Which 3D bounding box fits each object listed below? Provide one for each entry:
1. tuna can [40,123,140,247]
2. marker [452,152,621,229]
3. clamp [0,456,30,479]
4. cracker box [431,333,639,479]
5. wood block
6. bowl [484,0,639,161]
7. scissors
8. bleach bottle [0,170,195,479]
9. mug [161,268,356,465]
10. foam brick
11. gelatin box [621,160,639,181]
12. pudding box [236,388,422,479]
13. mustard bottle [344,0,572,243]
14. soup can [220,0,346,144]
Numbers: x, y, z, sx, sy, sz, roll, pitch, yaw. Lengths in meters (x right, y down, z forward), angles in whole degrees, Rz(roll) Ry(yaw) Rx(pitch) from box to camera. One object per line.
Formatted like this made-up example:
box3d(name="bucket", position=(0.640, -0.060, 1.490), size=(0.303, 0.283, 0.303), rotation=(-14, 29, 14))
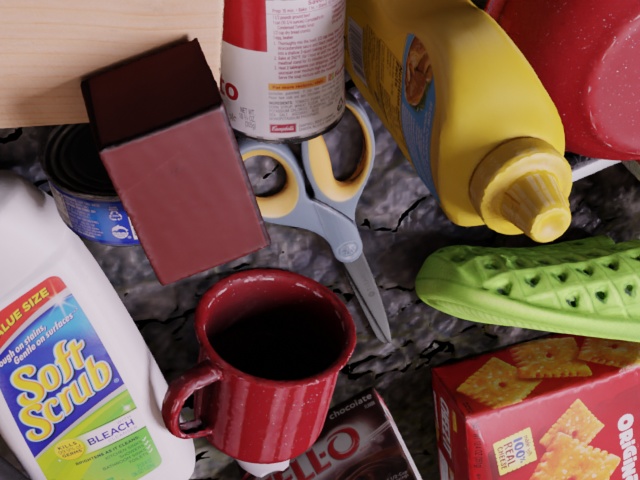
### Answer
box3d(name="tuna can", position=(-0.089, -0.036, 0.517), size=(0.086, 0.086, 0.034), rotation=(-15, 133, -9))
box3d(name="marker", position=(0.135, -0.037, 0.647), size=(0.121, 0.020, 0.020), rotation=(-23, 132, -2))
box3d(name="clamp", position=(-0.233, 0.107, 0.589), size=(0.165, 0.036, 0.210), rotation=(-8, 123, 26))
box3d(name="cracker box", position=(0.194, 0.146, 0.767), size=(0.213, 0.072, 0.164), rotation=(-13, 120, -10))
box3d(name="wood block", position=(-0.150, -0.104, 0.437), size=(0.205, 0.090, 0.091), rotation=(-6, 129, -17))
box3d(name="bowl", position=(0.161, -0.093, 0.515), size=(0.162, 0.055, 0.162), rotation=(-9, 133, -10))
box3d(name="scissors", position=(-0.004, 0.001, 0.627), size=(0.096, 0.016, 0.202), rotation=(-12, 131, -10))
box3d(name="bleach bottle", position=(-0.156, 0.055, 0.582), size=(0.102, 0.068, 0.251), rotation=(-23, 129, -2))
box3d(name="mug", position=(-0.040, 0.081, 0.623), size=(0.117, 0.093, 0.082), rotation=(-24, 142, -35))
box3d(name="foam brick", position=(-0.058, -0.031, 0.437), size=(0.051, 0.053, 0.078), rotation=(-21, 134, -4))
box3d(name="gelatin box", position=(0.211, -0.072, 0.612), size=(0.089, 0.073, 0.030), rotation=(-27, 133, 0))
box3d(name="pudding box", position=(0.008, 0.164, 0.713), size=(0.113, 0.090, 0.039), rotation=(-28, 134, 1))
box3d(name="mustard bottle", position=(0.060, -0.063, 0.482), size=(0.058, 0.192, 0.096), rotation=(-15, 131, -10))
box3d(name="soup can", position=(-0.019, -0.105, 0.501), size=(0.068, 0.068, 0.102), rotation=(-10, 131, -13))
